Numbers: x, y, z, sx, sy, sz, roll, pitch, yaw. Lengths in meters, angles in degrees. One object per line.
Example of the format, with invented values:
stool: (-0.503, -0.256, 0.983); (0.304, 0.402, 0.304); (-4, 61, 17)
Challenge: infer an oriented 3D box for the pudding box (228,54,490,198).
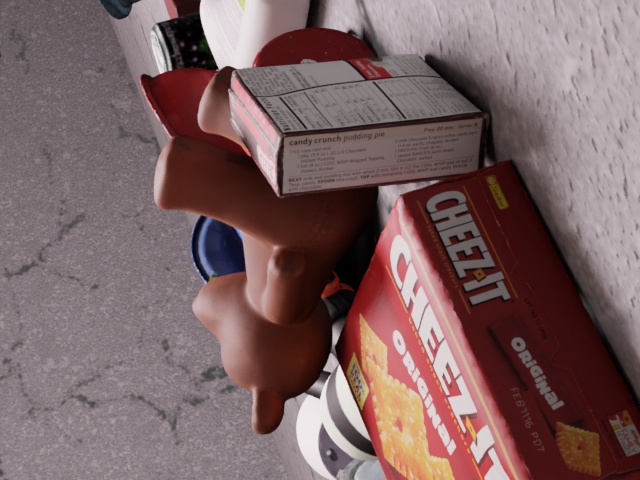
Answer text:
pudding box: (0.018, -0.061, 0.553); (0.090, 0.113, 0.039); (-123, 28, -54)

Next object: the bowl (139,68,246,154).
bowl: (-0.083, -0.093, 0.919); (0.162, 0.055, 0.162); (52, -173, -9)

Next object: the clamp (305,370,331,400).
clamp: (0.041, 0.137, 0.892); (0.120, 0.039, 0.172); (39, 150, -2)

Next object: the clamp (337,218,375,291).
clamp: (0.025, 0.033, 0.908); (0.165, 0.036, 0.210); (27, 138, 64)

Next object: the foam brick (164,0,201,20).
foam brick: (-0.105, -0.225, 1.013); (0.051, 0.078, 0.053); (84, 163, -49)

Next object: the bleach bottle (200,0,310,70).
bleach bottle: (-0.041, -0.190, 0.782); (0.251, 0.068, 0.102); (137, 110, -77)

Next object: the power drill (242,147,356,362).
power drill: (-0.005, 0.001, 0.810); (0.185, 0.057, 0.188); (42, 149, 40)

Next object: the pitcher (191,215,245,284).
pitcher: (-0.055, 0.042, 1.162); (0.145, 0.149, 0.243); (40, 162, 20)

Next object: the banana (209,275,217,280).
banana: (-0.011, 0.058, 0.980); (0.070, 0.037, 0.197); (20, 177, 42)

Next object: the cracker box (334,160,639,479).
cracker box: (0.079, 0.083, 0.578); (0.214, 0.072, 0.164); (105, 144, -64)

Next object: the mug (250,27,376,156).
mug: (0.001, -0.093, 0.707); (0.081, 0.093, 0.117); (88, -163, -47)

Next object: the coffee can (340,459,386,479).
coffee can: (0.084, 0.226, 0.788); (0.103, 0.102, 0.140); (-160, 51, -78)
